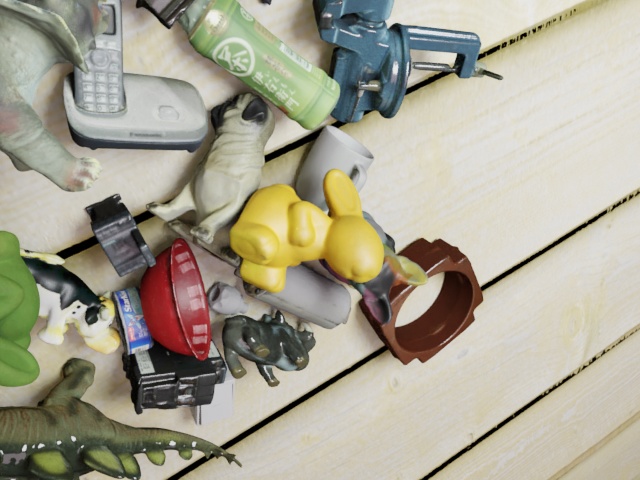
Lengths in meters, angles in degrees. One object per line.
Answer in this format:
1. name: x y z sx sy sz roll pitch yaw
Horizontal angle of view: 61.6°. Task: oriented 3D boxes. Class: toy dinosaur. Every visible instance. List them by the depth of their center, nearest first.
1. toy dinosaur: -0.328 -0.087 0.420 0.405 0.131 0.191 -34 136 -15
2. toy dinosaur: -0.330 0.250 0.672 0.471 0.199 0.105 8 116 -32

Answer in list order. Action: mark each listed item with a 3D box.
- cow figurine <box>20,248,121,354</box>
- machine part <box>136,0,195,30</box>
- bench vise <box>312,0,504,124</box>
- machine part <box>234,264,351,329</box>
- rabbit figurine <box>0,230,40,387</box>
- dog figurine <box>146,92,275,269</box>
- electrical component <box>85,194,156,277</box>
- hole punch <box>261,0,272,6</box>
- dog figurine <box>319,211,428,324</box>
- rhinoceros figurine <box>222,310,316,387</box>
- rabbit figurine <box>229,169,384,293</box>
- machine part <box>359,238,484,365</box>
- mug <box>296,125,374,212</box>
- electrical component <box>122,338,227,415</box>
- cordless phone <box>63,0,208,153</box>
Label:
1. cow figurine: -0.311 0.074 0.656 0.167 0.068 0.098 29 92 -29
2. machine part: -0.177 -0.284 0.529 0.084 0.039 0.138 -39 111 9
3. bench vise: 0.106 -0.247 0.681 0.241 0.129 0.223 1 125 -12
4. machine part: -0.032 0.077 0.827 0.243 0.079 0.079 29 100 -38
5. rabbit figurine: -0.348 0.080 0.512 0.121 0.170 0.159 -20 94 -10
6. dog figurine: -0.105 -0.073 0.694 0.190 0.121 0.172 -58 167 -13
7. electrical component: -0.233 0.002 0.636 0.048 0.119 0.074 -28 130 -15
8. hole punch: -0.072 -0.326 0.565 0.116 0.092 0.142 -9 117 -31
9. dog figurine: 0.078 0.040 0.781 0.108 0.219 0.191 -45 129 3
10. rhinoceros figurine: -0.075 0.161 0.829 0.073 0.112 0.190 -46 143 17
11. rabbit figurine: -0.001 -0.002 0.655 0.121 0.173 0.162 85 27 -45
12. machine part: 0.184 0.110 0.970 0.201 0.087 0.200 -37 129 -5
13. mug: 0.021 -0.087 0.750 0.080 0.110 0.107 11 123 -44
14. electrical component: -0.203 0.181 0.760 0.134 0.115 0.058 1 118 -29
15. cordless phone: -0.199 -0.188 0.580 0.146 0.089 0.184 -3 99 -27
